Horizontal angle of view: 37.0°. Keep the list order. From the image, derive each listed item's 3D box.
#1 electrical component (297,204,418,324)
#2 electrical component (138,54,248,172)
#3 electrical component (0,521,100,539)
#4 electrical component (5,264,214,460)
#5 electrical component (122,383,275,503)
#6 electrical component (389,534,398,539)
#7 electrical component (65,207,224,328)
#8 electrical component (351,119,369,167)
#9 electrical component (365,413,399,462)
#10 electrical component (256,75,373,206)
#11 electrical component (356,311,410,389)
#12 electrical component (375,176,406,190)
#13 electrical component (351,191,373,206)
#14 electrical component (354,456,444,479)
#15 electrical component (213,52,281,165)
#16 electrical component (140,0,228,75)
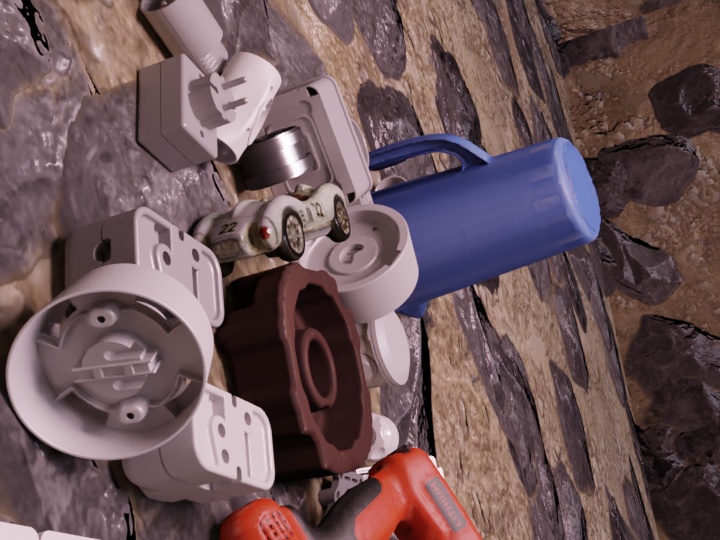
[{"bbox_3d":[0.000,0.000,0.956,0.108,0.108,0.060,-86,159,-45],"label":"electrical component"},{"bbox_3d":[-0.115,-0.118,0.772,0.047,0.077,0.065,46,33,-55],"label":"electrical component"},{"bbox_3d":[-0.144,0.168,0.481,0.150,0.062,0.089,39,39,-59],"label":"electrical component"},{"bbox_3d":[-0.129,0.048,0.574,0.064,0.099,0.099,-77,146,-66],"label":"electrical component"},{"bbox_3d":[-0.101,0.108,0.655,0.095,0.059,0.053,40,39,-58],"label":"electrical component"},{"bbox_3d":[0.018,0.248,0.844,0.051,0.080,0.080,-82,150,-60],"label":"electrical component"},{"bbox_3d":[-0.132,0.007,0.649,0.095,0.059,0.053,39,39,-59],"label":"electrical component"},{"bbox_3d":[-0.027,-0.113,1.041,0.078,0.057,0.058,17,59,-68],"label":"electrical component"},{"bbox_3d":[0.015,0.151,0.965,0.062,0.043,0.043,29,48,-66],"label":"electrical component"},{"bbox_3d":[-0.044,-0.108,0.959,0.113,0.078,0.057,69,22,-13],"label":"electrical component"},{"bbox_3d":[0.012,0.073,1.008,0.080,0.051,0.080,-16,90,-71],"label":"electrical component"},{"bbox_3d":[0.052,-0.056,1.233,0.077,0.044,0.079,44,35,-55],"label":"electrical component"},{"bbox_3d":[-0.017,-0.050,1.021,0.048,0.055,0.066,-26,99,-71],"label":"electrical component"},{"bbox_3d":[0.047,0.228,0.942,0.079,0.063,0.121,-2,72,-28],"label":"electrical component"},{"bbox_3d":[-0.099,-0.119,0.847,0.077,0.044,0.079,-64,-179,-21],"label":"electrical component"},{"bbox_3d":[-0.130,-0.181,0.831,0.043,0.043,0.081,-88,154,-43],"label":"electrical component"}]
